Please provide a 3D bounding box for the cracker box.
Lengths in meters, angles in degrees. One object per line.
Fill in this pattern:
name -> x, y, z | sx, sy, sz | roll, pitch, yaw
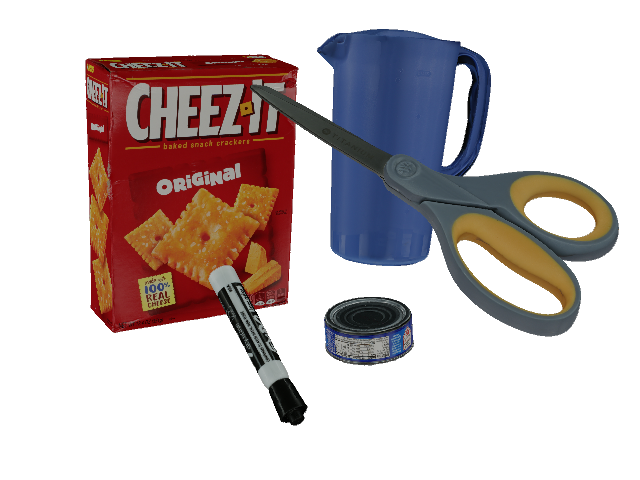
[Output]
cracker box -> -0.106, -0.042, 0.885 | 0.163, 0.214, 0.072 | -7, 20, -28

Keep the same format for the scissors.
scissors -> 0.061, -0.035, 0.521 | 0.096, 0.202, 0.016 | -29, -31, -23

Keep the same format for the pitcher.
pitcher -> 0.082, -0.100, 1.136 | 0.149, 0.243, 0.144 | 11, 13, 31

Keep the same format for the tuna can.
tuna can -> 0.046, 0.085, 1.026 | 0.086, 0.034, 0.086 | -4, 21, 1

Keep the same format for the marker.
marker -> -0.040, 0.068, 0.692 | 0.020, 0.121, 0.020 | -23, -31, -14
